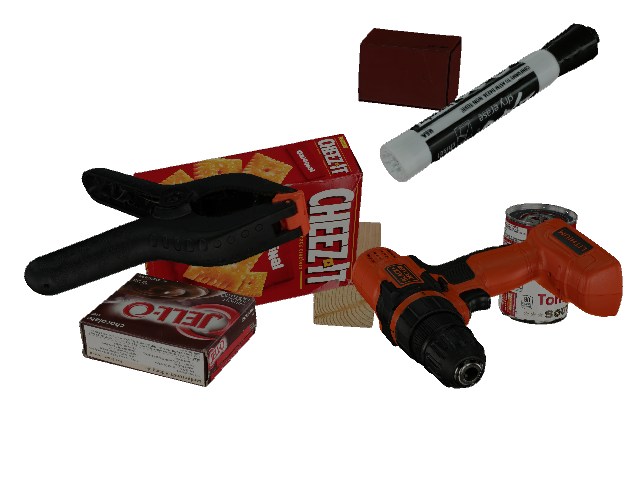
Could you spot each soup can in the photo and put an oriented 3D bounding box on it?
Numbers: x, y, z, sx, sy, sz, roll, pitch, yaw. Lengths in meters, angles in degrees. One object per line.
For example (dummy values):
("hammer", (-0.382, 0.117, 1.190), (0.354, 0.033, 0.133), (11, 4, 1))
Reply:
("soup can", (0.209, 0.022, 1.032), (0.068, 0.102, 0.068), (1, 18, -1))

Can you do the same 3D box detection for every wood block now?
("wood block", (0.044, 0.048, 1.649), (0.091, 0.090, 0.206), (3, 23, 4))

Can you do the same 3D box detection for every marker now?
("marker", (0.079, -0.065, 0.483), (0.121, 0.020, 0.020), (-33, 11, -17))

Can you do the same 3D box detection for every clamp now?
("clamp", (-0.095, -0.006, 0.656), (0.172, 0.039, 0.120), (0, 42, 22))

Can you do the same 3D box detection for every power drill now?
("power drill", (0.136, 0.043, 0.834), (0.187, 0.057, 0.185), (-11, 28, -17))

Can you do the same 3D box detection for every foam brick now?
("foam brick", (0.074, -0.143, 0.890), (0.078, 0.051, 0.053), (9, 27, 15))

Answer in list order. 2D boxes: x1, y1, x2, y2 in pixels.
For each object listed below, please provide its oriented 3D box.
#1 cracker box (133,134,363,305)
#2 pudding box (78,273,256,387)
("cracker box", (-0.070, -0.007, 1.068), (0.213, 0.164, 0.072), (-11, 47, -13))
("pudding box", (-0.119, 0.069, 0.847), (0.114, 0.039, 0.090), (9, 25, 20))
